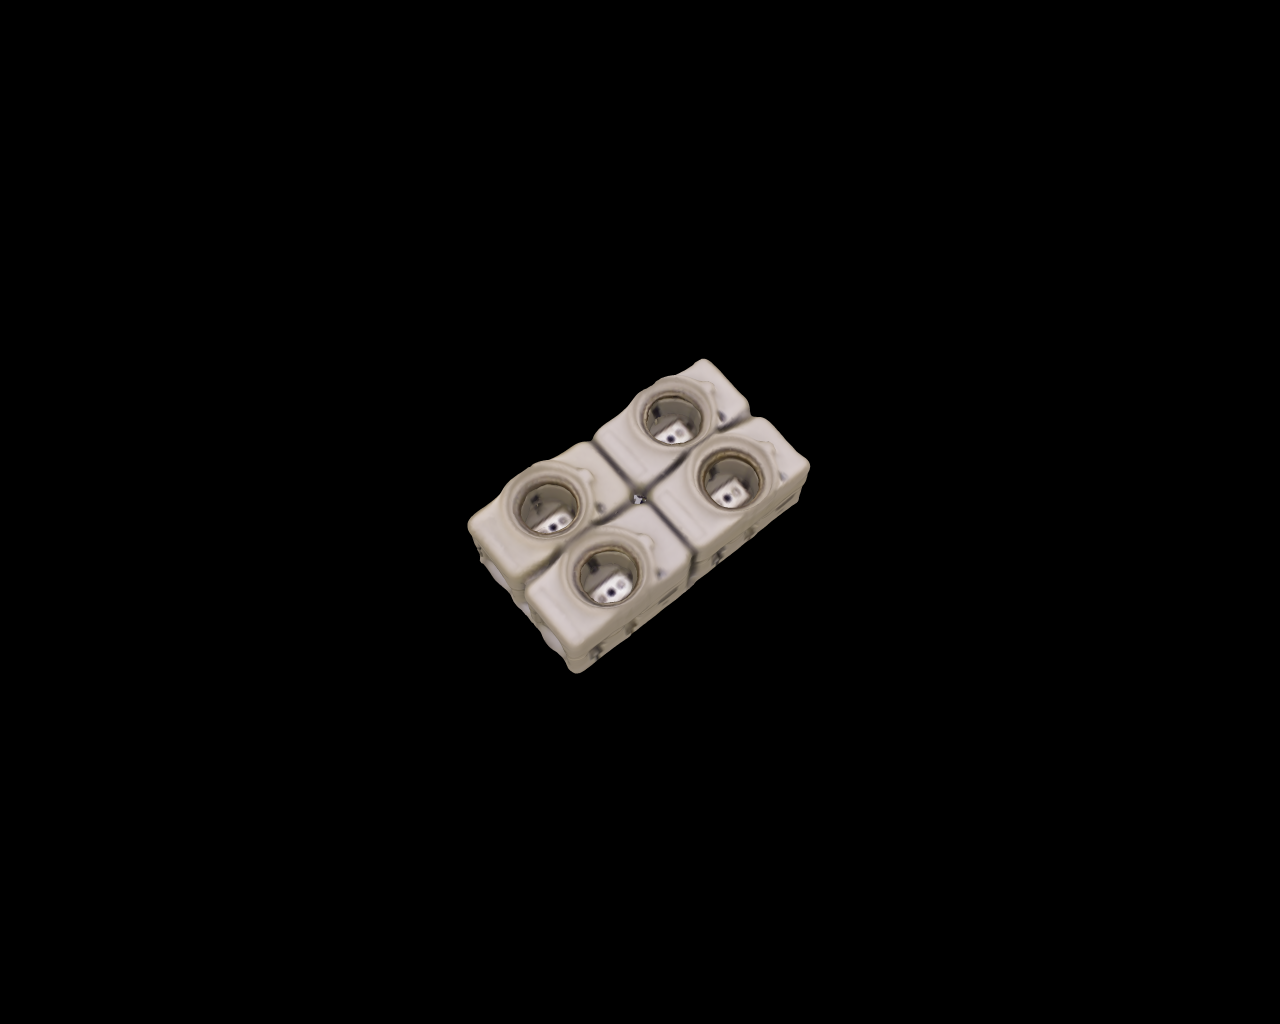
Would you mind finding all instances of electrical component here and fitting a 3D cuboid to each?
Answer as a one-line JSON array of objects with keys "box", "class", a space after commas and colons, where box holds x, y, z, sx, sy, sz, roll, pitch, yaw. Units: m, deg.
[{"box": [0.001, -0.003, 0.650, 0.186, 0.105, 0.060, -37, -19, -15], "class": "electrical component"}]
